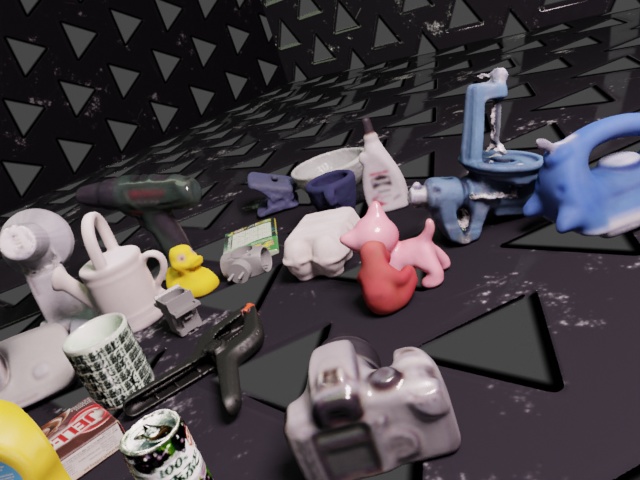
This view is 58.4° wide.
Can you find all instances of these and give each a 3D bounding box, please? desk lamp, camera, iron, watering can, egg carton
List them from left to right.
[{"bbox_3d":[-0.469,0.057,0.980,0.118,0.214,0.202,-25,22,-14],"label":"desk lamp"},{"bbox_3d":[-0.336,0.050,0.911,0.173,0.194,0.100,-27,23,-18],"label":"watering can"},{"bbox_3d":[0.008,0.003,0.907,0.107,0.069,0.150,-9,24,23],"label":"egg carton"},{"bbox_3d":[0.040,0.132,0.528,0.143,0.101,0.136,-17,22,6],"label":"camera"},{"bbox_3d":[0.393,-0.103,0.741,0.258,0.142,0.118,-22,22,-6],"label":"iron"}]

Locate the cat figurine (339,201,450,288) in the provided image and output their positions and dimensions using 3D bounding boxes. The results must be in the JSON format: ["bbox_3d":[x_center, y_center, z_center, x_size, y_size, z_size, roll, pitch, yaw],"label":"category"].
[{"bbox_3d":[0.098,0.004,0.765,0.127,0.118,0.067,-9,24,25],"label":"cat figurine"}]

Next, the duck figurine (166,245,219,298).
[{"bbox_3d":[-0.229,0.049,0.973,0.104,0.086,0.078,-1,28,39],"label":"duck figurine"}]

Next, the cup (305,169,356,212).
[{"bbox_3d":[0.029,-0.063,1.014,0.091,0.095,0.117,-16,22,8],"label":"cup"}]

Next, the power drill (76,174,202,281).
[{"bbox_3d":[-0.313,-0.027,1.057,0.229,0.209,0.075,-14,22,13],"label":"power drill"}]

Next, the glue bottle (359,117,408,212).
[{"bbox_3d":[0.102,-0.133,1.014,0.078,0.173,0.037,-15,22,12],"label":"glue bottle"}]

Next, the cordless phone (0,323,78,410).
[{"bbox_3d":[-0.430,0.141,0.785,0.148,0.185,0.094,-24,22,-11],"label":"cordless phone"}]

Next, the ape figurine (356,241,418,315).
[{"bbox_3d":[0.078,0.042,0.726,0.077,0.092,0.076,0,29,40],"label":"ape figurine"}]

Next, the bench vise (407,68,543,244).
[{"bbox_3d":[0.223,-0.113,0.801,0.208,0.220,0.121,-27,23,-19],"label":"bench vise"}]

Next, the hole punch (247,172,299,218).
[{"bbox_3d":[-0.101,-0.113,1.247,0.101,0.091,0.108,-19,22,2],"label":"hole punch"}]

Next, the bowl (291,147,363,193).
[{"bbox_3d":[0.027,-0.133,1.210,0.167,0.075,0.167,-16,22,7],"label":"bowl"}]
